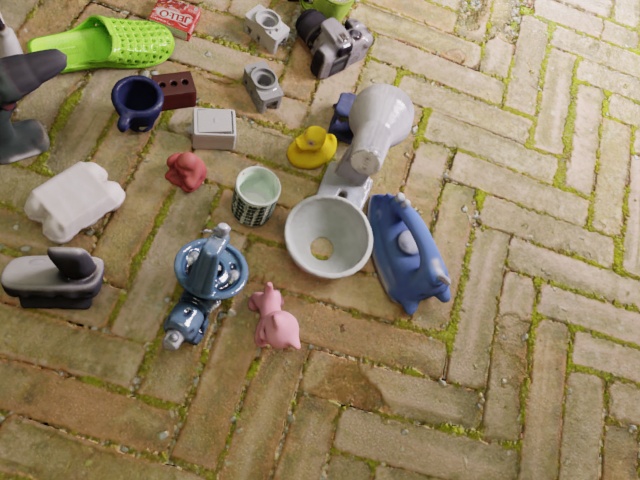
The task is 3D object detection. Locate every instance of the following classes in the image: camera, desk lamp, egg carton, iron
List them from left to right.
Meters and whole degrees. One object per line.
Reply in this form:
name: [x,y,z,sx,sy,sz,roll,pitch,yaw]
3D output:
egg carton: [-0.421,-0.066,0.986,0.107,0.069,0.150,45,65,7]
camera: [0.023,-0.446,1.241,0.143,0.100,0.136,-33,79,-24]
desk lamp: [0.083,-0.157,1.073,0.118,0.213,0.203,23,64,-4]
iron: [0.165,-0.001,1.068,0.119,0.141,0.258,-17,73,-20]

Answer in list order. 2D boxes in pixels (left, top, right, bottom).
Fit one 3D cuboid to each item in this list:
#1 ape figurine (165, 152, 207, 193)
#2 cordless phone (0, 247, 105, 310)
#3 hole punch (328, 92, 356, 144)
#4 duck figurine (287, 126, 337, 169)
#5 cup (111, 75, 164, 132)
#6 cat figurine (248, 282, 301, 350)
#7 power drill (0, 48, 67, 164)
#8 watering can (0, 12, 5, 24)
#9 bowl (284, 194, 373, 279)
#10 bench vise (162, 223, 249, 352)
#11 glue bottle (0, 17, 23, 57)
ape figurine: [-0.243,-0.132,1.046,0.076,0.092,0.078,-12,71,-19]
cordless phone: [-0.415,0.040,0.879,0.148,0.185,0.094,-1,68,-15]
hole punch: [0.078,-0.259,1.182,0.109,0.091,0.101,20,64,-5]
duck figurine: [-0.010,-0.194,1.135,0.105,0.086,0.077,-21,74,-21]
cup: [-0.341,-0.232,1.062,0.092,0.095,0.118,20,64,-5]
cat figurine: [-0.075,0.133,0.964,0.067,0.117,0.128,-9,70,-17]
power drill: [-0.520,-0.218,0.947,0.230,0.208,0.075,-25,75,-22]
watering can: [-0.622,-0.410,1.010,0.101,0.194,0.173,-19,73,-20]
bowl: [0.010,0.004,1.064,0.168,0.074,0.167,5,67,-12]
bench vise: [-0.176,0.073,0.906,0.121,0.219,0.207,10,66,-10]
glue bottle: [-0.547,-0.336,1.010,0.037,0.173,0.078,-14,72,-19]
